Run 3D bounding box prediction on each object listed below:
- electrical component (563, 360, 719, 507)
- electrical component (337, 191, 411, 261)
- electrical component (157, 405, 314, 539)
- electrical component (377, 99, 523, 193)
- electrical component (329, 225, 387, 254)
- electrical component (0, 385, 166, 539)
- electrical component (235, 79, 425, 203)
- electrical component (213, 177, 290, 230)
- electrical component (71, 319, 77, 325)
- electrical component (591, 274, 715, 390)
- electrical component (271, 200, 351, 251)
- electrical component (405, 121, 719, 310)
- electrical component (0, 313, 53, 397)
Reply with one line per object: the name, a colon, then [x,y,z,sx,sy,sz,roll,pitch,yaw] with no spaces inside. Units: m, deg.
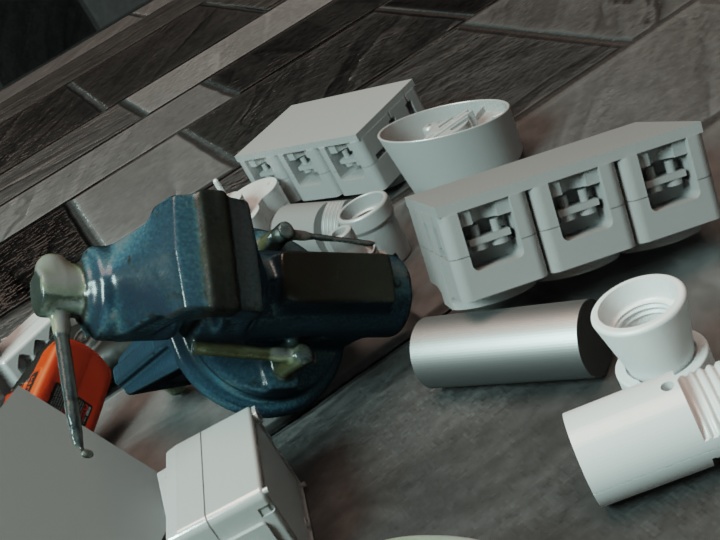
electrical component: [0.133,0.066,0.459,0.081,0.043,0.043,-24,25,12]
electrical component: [0.011,-0.027,0.765,0.040,0.046,0.040,-24,25,12]
electrical component: [-0.062,0.125,0.532,0.061,0.061,0.096,-28,25,2]
electrical component: [0.071,-0.097,0.814,0.099,0.064,0.099,-24,25,12]
electrical component: [0.000,0.000,0.706,0.048,0.062,0.048,-24,25,12]
electrical component: [-0.175,0.160,0.515,0.060,0.105,0.186,-51,9,37]
electrical component: [-0.020,-0.104,0.928,0.150,0.061,0.089,-3,35,44]
electrical component: [-0.105,-0.039,0.880,0.052,0.073,0.138,-16,28,27]
electrical component: [-0.223,0.025,0.911,0.080,0.051,0.080,-24,25,12]
electrical component: [0.137,0.036,0.497,0.045,0.055,0.045,-24,25,12]
electrical component: [-0.025,-0.030,0.815,0.081,0.043,0.043,0,37,47]
electrical component: [0.112,-0.032,0.605,0.150,0.061,0.089,-18,10,-5]
electrical component: [-0.276,0.072,0.881,0.077,0.047,0.065,-5,34,43]
